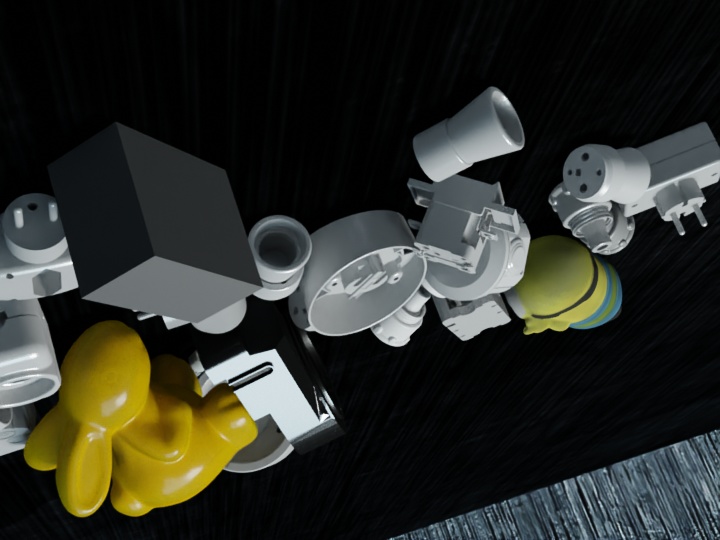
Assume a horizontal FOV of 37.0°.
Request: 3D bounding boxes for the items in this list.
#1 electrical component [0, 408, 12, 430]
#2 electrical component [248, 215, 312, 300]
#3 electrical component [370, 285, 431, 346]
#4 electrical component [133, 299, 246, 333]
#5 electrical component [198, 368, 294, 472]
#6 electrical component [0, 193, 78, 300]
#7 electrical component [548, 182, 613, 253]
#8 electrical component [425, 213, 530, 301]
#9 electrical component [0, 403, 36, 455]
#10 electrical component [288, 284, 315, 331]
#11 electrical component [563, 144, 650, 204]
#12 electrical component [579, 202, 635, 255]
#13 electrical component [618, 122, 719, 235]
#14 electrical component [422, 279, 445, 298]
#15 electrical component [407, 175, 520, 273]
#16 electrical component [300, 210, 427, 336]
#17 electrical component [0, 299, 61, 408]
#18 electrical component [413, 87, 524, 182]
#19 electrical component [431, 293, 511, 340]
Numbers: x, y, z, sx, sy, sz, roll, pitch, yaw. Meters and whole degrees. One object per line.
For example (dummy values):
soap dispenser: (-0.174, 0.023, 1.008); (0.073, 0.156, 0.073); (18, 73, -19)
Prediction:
electrical component: (-0.308, 0.093, 0.782); (0.077, 0.043, 0.079); (-21, 124, 3)
electrical component: (-0.061, -0.007, 0.767); (0.045, 0.045, 0.055); (-13, 160, -18)
electrical component: (0.040, 0.036, 0.977); (0.048, 0.048, 0.062); (0, 145, -43)
electrical component: (-0.125, 0.019, 0.778); (0.079, 0.043, 0.077); (-18, 160, -7)
electrical component: (-0.103, 0.137, 1.016); (0.108, 0.108, 0.060); (-21, 166, 3)
electrical component: (-0.187, -0.019, 0.623); (0.077, 0.043, 0.079); (-13, 158, -19)
electrical component: (0.186, -0.045, 0.877); (0.048, 0.062, 0.048); (-18, 159, -7)
electrical component: (0.089, -0.017, 0.836); (0.080, 0.080, 0.051); (-34, 161, 33)
electrical component: (-0.298, 0.116, 0.854); (0.080, 0.051, 0.080); (-18, 160, -7)
electrical component: (-0.025, 0.027, 0.890); (0.055, 0.045, 0.045); (-2, 153, -39)
electrical component: (0.191, -0.074, 0.833); (0.055, 0.045, 0.045); (-1, 153, -41)
electrical component: (0.205, -0.042, 0.933); (0.048, 0.048, 0.062); (-32, 150, 29)
electrical component: (0.255, -0.065, 0.872); (0.083, 0.075, 0.047); (-22, 160, 4)
electrical component: (0.082, -0.012, 0.898); (0.065, 0.044, 0.044); (-39, 153, 31)
electrical component: (0.071, -0.034, 0.777); (0.081, 0.063, 0.042); (18, 169, 18)
electrical component: (0.000, 0.000, 0.816); (0.099, 0.064, 0.099); (-18, 160, -7)
electrical component: (-0.242, 0.058, 0.744); (0.054, 0.059, 0.095); (-15, 159, -14)
electrical component: (0.068, -0.085, 0.698); (0.065, 0.044, 0.044); (-26, 160, 28)
electrical component: (0.097, 0.022, 0.974); (0.050, 0.055, 0.089); (-24, 160, 11)
